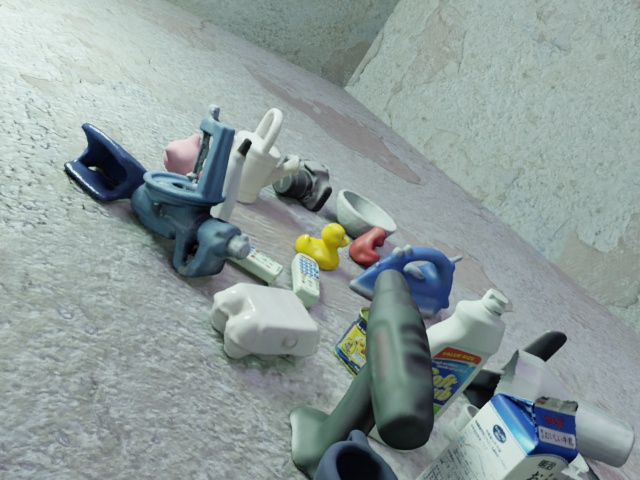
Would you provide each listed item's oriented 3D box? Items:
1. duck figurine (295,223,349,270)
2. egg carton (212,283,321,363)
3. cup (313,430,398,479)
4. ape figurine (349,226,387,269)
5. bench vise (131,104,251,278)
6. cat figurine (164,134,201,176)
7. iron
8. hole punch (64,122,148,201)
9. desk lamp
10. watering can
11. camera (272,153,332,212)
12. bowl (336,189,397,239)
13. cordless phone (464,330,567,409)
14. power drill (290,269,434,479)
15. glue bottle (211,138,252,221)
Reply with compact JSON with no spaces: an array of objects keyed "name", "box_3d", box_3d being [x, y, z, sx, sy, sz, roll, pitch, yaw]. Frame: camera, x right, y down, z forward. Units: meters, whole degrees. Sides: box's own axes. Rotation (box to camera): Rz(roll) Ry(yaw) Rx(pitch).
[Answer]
[{"name":"duck figurine","box_3d":[0.010,0.004,1.125,0.105,0.086,0.077,21,24,-33]},{"name":"egg carton","box_3d":[-0.071,0.115,0.775,0.151,0.069,0.107,14,29,-44]},{"name":"cup","box_3d":[0.021,0.255,0.568,0.092,0.095,0.117,29,21,-14]},{"name":"ape figurine","box_3d":[0.112,0.012,1.257,0.076,0.092,0.078,33,20,-4]},{"name":"bench vise","box_3d":[-0.159,-0.069,0.832,0.207,0.219,0.122,36,20,4]},{"name":"cat figurine","box_3d":[-0.226,-0.125,1.002,0.128,0.117,0.067,19,25,-36]},{"name":"iron","box_3d":[0.187,0.066,1.179,0.259,0.141,0.118,15,28,-42]},{"name":"hole punch","box_3d":[-0.321,-0.123,0.889,0.108,0.091,0.101,40,21,14]},{"name":"desk lamp","box_3d":[0.284,0.278,0.753,0.203,0.213,0.118,38,20,9]},{"name":"watering can","box_3d":[-0.123,-0.177,1.166,0.173,0.194,0.100,13,29,-44]},{"name":"camera","box_3d":[-0.053,-0.148,1.346,0.143,0.100,0.137,45,23,27]},{"name":"bowl","box_3d":[0.099,-0.046,1.389,0.168,0.074,0.167,30,21,-12]},{"name":"cordless phone","box_3d":[0.340,0.216,1.019,0.148,0.185,0.094,19,25,-37]},{"name":"power drill","box_3d":[0.050,0.164,0.652,0.076,0.208,0.229,27,22,-20]},{"name":"glue bottle","box_3d":[-0.161,-0.099,0.962,0.078,0.173,0.037,39,21,11]}]
